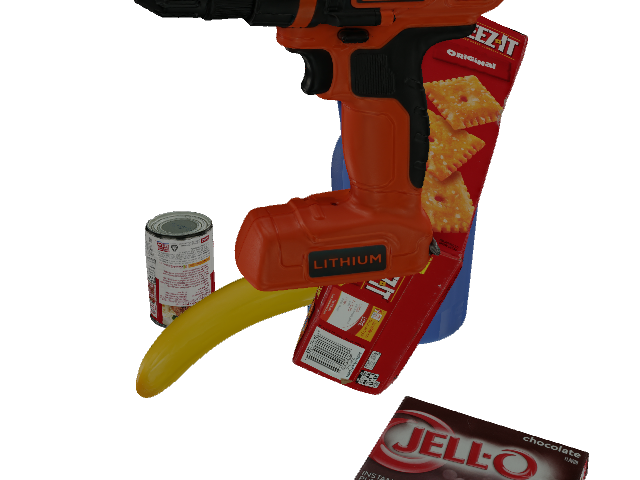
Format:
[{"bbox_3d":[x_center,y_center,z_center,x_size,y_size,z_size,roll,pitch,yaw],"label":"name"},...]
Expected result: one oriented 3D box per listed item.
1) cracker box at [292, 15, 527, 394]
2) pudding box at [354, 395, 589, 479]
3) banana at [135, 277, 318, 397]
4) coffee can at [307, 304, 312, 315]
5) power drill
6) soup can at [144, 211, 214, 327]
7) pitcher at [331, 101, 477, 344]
[{"bbox_3d":[0.062,-0.027,0.708,0.072,0.213,0.164,23,-40,1],"label":"cracker box"},{"bbox_3d":[0.081,0.138,0.585,0.114,0.039,0.089,17,34,18],"label":"pudding box"},{"bbox_3d":[-0.068,0.065,0.835,0.198,0.069,0.037,-24,35,6],"label":"banana"},{"bbox_3d":[0.031,0.088,1.513,0.103,0.140,0.103,0,21,0],"label":"coffee can"},{"bbox_3d":[-0.003,-0.067,0.525,0.184,0.188,0.057,-5,33,-15],"label":"power drill"},{"bbox_3d":[-0.140,0.029,1.073,0.068,0.102,0.068,0,23,0],"label":"soup can"},{"bbox_3d":[0.077,-0.026,0.974,0.149,0.243,0.145,-5,28,-6],"label":"pitcher"}]
